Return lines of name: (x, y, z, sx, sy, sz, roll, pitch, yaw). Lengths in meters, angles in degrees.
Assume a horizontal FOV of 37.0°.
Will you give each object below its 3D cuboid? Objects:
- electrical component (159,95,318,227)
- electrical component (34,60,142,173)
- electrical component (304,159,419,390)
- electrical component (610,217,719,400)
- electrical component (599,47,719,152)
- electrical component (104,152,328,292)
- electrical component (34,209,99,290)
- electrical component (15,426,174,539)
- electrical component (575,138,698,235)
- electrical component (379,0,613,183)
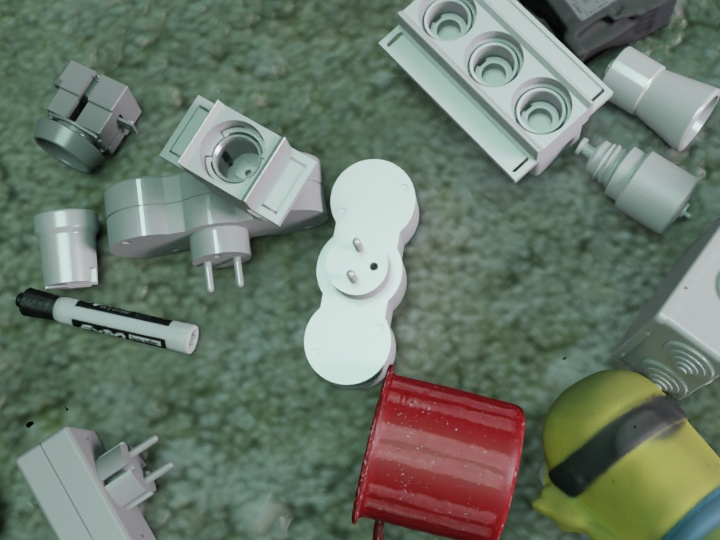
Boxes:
electrical component: (-0.067, -0.059, 0.613, 0.081, 0.064, 0.042, 31, 83, 11)
electrical component: (-0.179, -0.097, 0.701, 0.066, 0.048, 0.055, 26, 75, 12)
electrical component: (0.000, 0.000, 0.642, 0.052, 0.073, 0.138, 9, 80, 8)
electrical component: (0.194, 0.020, 0.600, 0.048, 0.099, 0.099, 37, 73, 9)
electrical component: (0.181, -0.108, 0.660, 0.065, 0.044, 0.044, 36, 85, 18)
electrical component: (-0.088, -0.023, 0.669, 0.138, 0.052, 0.073, -10, 77, 4)
electrical component: (-0.186, -0.013, 0.687, 0.040, 0.040, 0.046, -7, 83, 6)
electrical component: (-0.149, 0.129, 0.648, 0.076, 0.047, 0.083, -34, 76, -1)
electrical component: (0.166, -0.054, 0.650, 0.078, 0.040, 0.040, 35, 84, 14)
electrical component: (0.082, -0.119, 0.662, 0.079, 0.063, 0.121, -42, 76, -3)
